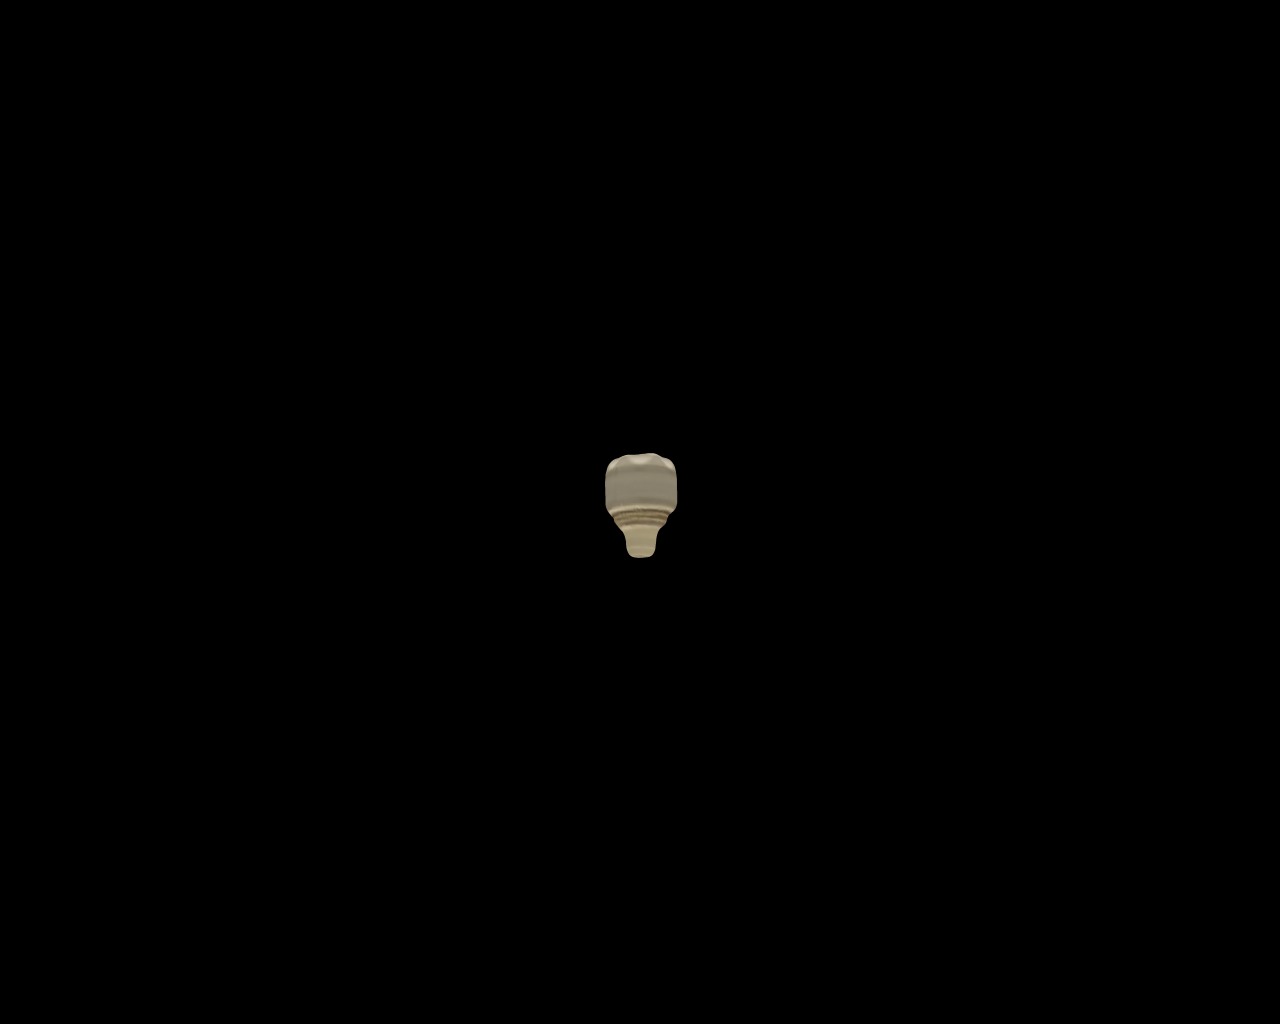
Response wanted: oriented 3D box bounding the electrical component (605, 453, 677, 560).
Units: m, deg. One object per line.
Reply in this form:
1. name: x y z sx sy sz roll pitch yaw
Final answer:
1. electrical component: 0.001 -0.003 0.650 0.043 0.062 0.043 0 -11 0
